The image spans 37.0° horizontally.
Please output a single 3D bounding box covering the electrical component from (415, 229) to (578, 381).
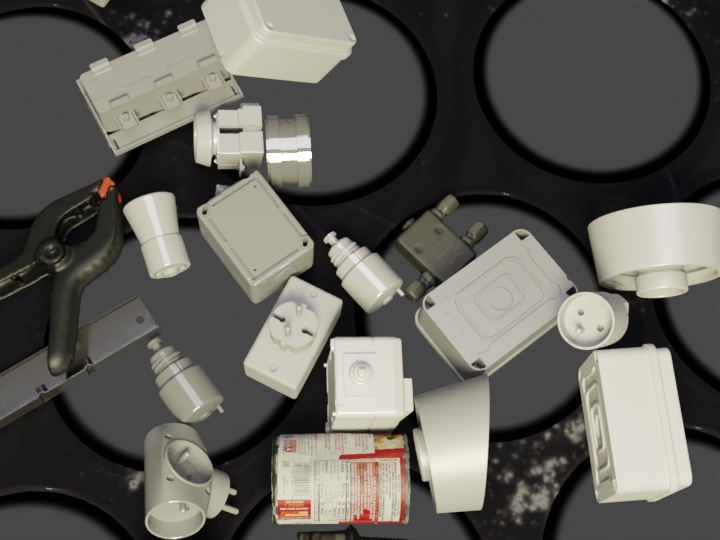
[{"bbox_3d":[0.109,0.031,0.872,0.113,0.057,0.078,-35,76,-14],"label":"electrical component"}]

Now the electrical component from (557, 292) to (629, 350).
[{"bbox_3d":[0.186,0.038,0.840,0.043,0.081,0.043,0,89,25],"label":"electrical component"}]

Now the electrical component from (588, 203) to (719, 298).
[{"bbox_3d":[0.242,-0.010,0.871,0.108,0.108,0.060,-2,77,-4],"label":"electrical component"}]

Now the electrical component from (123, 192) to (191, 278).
[{"bbox_3d":[-0.165,-0.026,0.886,0.044,0.044,0.065,-18,78,-9],"label":"electrical component"}]

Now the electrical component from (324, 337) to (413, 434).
[{"bbox_3d":[0.006,0.089,0.826,0.061,0.096,0.061,0,71,-6],"label":"electrical component"}]

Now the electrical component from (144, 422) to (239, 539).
[{"bbox_3d":[-0.125,0.164,0.812,0.079,0.044,0.077,27,29,-30],"label":"electrical component"}]

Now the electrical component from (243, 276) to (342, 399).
[{"bbox_3d":[-0.052,0.048,0.847,0.047,0.075,0.083,26,71,6],"label":"electrical component"}]

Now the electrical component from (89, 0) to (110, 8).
[{"bbox_3d":[-0.220,-0.266,0.953,0.077,0.065,0.047,29,72,7],"label":"electrical component"}]

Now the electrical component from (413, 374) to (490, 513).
[{"bbox_3d":[0.075,0.133,0.815,0.064,0.099,0.099,-11,72,0],"label":"electrical component"}]

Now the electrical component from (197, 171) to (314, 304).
[{"bbox_3d":[-0.089,-0.030,0.880,0.062,0.061,0.096,-35,76,-14],"label":"electrical component"}]

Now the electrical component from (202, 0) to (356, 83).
[{"bbox_3d":[-0.067,-0.210,0.917,0.113,0.057,0.078,-4,66,-45],"label":"electrical component"}]

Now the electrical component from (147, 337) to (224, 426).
[{"bbox_3d":[-0.141,0.087,0.847,0.040,0.040,0.078,-34,76,-14],"label":"electrical component"}]

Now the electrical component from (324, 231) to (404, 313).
[{"bbox_3d":[0.000,0.000,0.886,0.040,0.040,0.078,-39,77,-15],"label":"electrical component"}]

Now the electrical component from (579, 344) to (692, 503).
[{"bbox_3d":[0.212,0.120,0.837,0.057,0.078,0.113,-4,71,-2],"label":"electrical component"}]

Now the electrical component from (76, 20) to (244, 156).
[{"bbox_3d":[-0.173,-0.161,0.920,0.121,0.063,0.078,-27,74,-12],"label":"electrical component"}]

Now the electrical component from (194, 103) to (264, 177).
[{"bbox_3d":[-0.113,-0.112,0.917,0.055,0.048,0.066,-1,71,-12],"label":"electrical component"}]
